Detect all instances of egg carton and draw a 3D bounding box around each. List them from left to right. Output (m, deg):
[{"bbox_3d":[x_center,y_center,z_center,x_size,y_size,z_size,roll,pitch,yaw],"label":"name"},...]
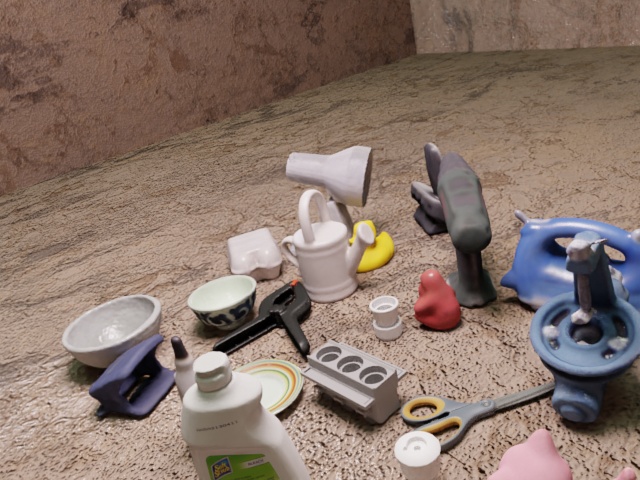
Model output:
[{"bbox_3d":[-0.134,0.032,1.170,0.107,0.069,0.150,-17,24,-9],"label":"egg carton"}]

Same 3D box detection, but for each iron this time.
[{"bbox_3d":[0.395,0.030,0.819,0.257,0.142,0.119,8,31,38],"label":"iron"}]

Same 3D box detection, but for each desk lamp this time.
[{"bbox_3d":[0.022,-0.083,1.165,0.202,0.214,0.118,-5,25,17],"label":"desk lamp"}]

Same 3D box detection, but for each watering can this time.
[{"bbox_3d":[0.010,0.003,1.009,0.172,0.194,0.101,-10,24,6],"label":"watering can"}]

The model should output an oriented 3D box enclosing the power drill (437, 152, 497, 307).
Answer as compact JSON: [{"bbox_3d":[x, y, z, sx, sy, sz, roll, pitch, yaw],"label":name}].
[{"bbox_3d":[0.229,-0.012,0.912,0.075,0.209,0.229,-9,24,9],"label":"power drill"}]

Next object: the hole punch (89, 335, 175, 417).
[{"bbox_3d":[-0.285,0.200,0.855,0.100,0.091,0.109,-2,26,23],"label":"hole punch"}]

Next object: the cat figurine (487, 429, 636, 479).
[{"bbox_3d":[0.217,0.224,0.514,0.127,0.118,0.067,-5,25,18],"label":"cat figurine"}]

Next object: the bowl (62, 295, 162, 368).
[{"bbox_3d":[-0.342,0.166,0.976,0.167,0.075,0.167,-11,24,5],"label":"bowl"}]

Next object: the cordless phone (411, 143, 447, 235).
[{"bbox_3d":[0.235,-0.119,1.172,0.094,0.185,0.147,-17,24,-8],"label":"cordless phone"}]

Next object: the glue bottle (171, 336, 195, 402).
[{"bbox_3d":[-0.153,0.190,0.707,0.037,0.173,0.077,-28,28,-29],"label":"glue bottle"}]

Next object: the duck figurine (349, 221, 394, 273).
[{"bbox_3d":[0.093,0.003,1.099,0.105,0.086,0.077,-29,28,-31],"label":"duck figurine"}]

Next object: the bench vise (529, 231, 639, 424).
[{"bbox_3d":[0.309,0.072,0.675,0.121,0.220,0.208,-4,26,21],"label":"bench vise"}]

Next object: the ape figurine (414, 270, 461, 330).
[{"bbox_3d":[0.175,0.085,0.870,0.078,0.092,0.076,-20,25,-16],"label":"ape figurine"}]
